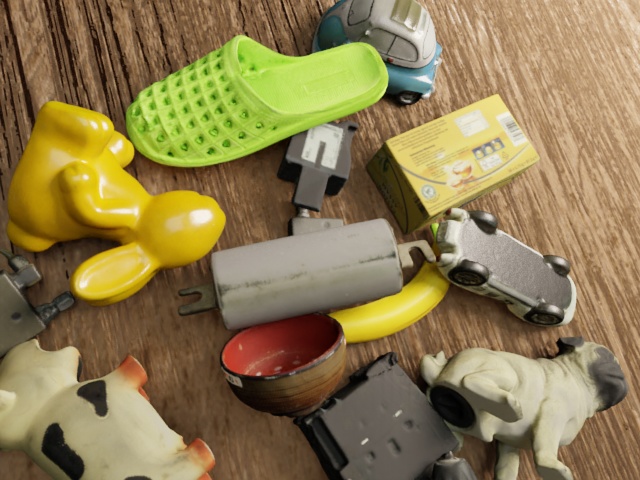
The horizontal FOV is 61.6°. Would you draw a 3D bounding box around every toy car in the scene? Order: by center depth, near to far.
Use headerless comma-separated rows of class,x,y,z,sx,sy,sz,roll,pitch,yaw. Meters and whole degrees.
toy car,0.203,0.033,0.582,0.201,0.056,0.073,26,66,-21
toy car,0.076,-0.233,0.626,0.162,0.103,0.109,21,69,-6

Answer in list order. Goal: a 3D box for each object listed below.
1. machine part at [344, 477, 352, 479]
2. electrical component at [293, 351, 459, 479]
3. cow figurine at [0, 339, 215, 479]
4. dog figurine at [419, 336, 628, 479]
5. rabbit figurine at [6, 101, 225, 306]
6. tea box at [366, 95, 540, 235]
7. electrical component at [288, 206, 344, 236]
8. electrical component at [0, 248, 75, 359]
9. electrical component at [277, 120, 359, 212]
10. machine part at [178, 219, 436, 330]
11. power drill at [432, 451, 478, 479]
machine part,-0.001,0.269,0.438,0.039,0.084,0.139,26,102,-31
electrical component,0.059,0.191,0.505,0.115,0.058,0.134,-34,83,-21
cow figurine,-0.188,0.154,0.422,0.195,0.085,0.127,39,46,22
dog figurine,0.210,0.140,0.553,0.190,0.121,0.172,-37,88,-37
rabbit figurine,-0.175,-0.021,0.476,0.173,0.122,0.162,20,73,-11
tea box,0.152,-0.088,0.616,0.170,0.068,0.098,-24,79,-20
electrical component,-0.001,-0.002,0.570,0.063,0.021,0.094,0,72,-16
electrical component,-0.279,0.056,0.464,0.102,0.045,0.078,-42,115,-21
electrical component,-0.005,-0.079,0.579,0.075,0.047,0.119,14,68,-10
machine part,-0.013,0.031,0.507,0.243,0.079,0.079,-13,76,-5
power drill,0.198,0.293,0.426,0.207,0.086,0.232,-3,79,10
